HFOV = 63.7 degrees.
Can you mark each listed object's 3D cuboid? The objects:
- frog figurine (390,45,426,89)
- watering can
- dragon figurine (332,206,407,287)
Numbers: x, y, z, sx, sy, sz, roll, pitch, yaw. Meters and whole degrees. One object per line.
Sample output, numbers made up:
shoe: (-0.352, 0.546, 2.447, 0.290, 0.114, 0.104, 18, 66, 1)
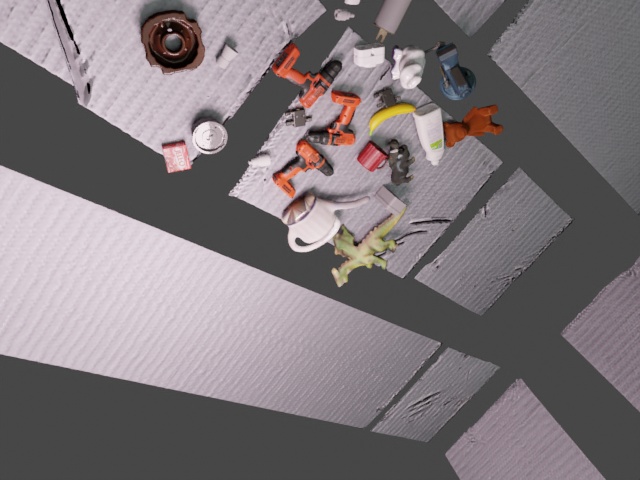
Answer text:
frog figurine: (0.306, -0.562, 1.695, 0.122, 0.162, 0.135, 4, 121, -29)
watering can: (0.006, -0.096, 1.908, 0.346, 0.106, 0.221, -41, 129, 7)
dragon figurine: (0.171, 0.010, 2.074, 0.242, 0.124, 0.406, 16, 105, -24)
